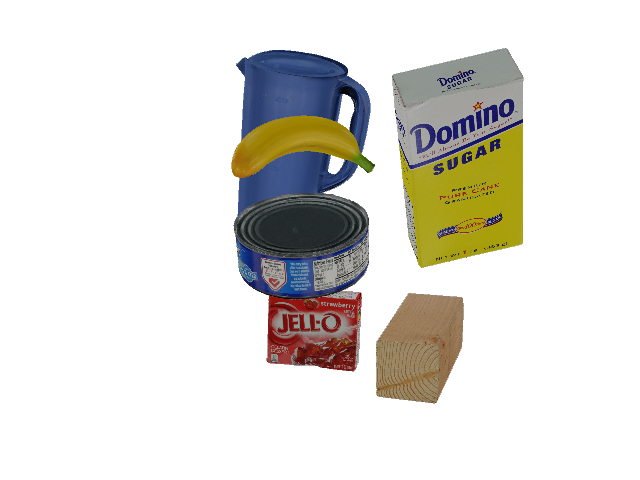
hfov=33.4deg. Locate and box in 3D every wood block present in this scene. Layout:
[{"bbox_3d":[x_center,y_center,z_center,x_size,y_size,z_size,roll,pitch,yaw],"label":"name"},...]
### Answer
[{"bbox_3d":[0.151,0.155,1.587,0.091,0.090,0.205,4,18,16],"label":"wood block"}]

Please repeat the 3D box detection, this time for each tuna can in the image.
[{"bbox_3d":[-0.011,0.003,0.681,0.086,0.034,0.086,-3,28,1],"label":"tuna can"}]

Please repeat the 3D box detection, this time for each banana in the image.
[{"bbox_3d":[-0.024,-0.099,1.106,0.197,0.037,0.070,-7,49,-43],"label":"banana"}]

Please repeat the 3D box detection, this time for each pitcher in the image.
[{"bbox_3d":[-0.035,-0.118,1.391,0.144,0.243,0.149,-2,24,-22],"label":"pitcher"}]

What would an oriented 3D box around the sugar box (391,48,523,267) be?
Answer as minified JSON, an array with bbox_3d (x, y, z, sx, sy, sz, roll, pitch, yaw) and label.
[{"bbox_3d":[0.112,-0.060,0.843,0.093,0.048,0.176,-14,-43,-2],"label":"sugar box"}]

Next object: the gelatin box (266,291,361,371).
[{"bbox_3d":[-0.006,0.084,1.029,0.089,0.073,0.030,5,15,9],"label":"gelatin box"}]
